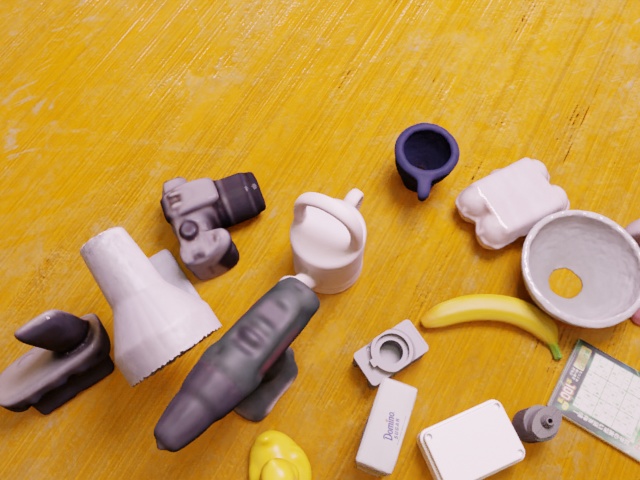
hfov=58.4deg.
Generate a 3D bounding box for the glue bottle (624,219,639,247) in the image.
[{"bbox_3d":[0.463,-0.012,0.759,0.078,0.173,0.037,32,72,13],"label":"glue bottle"}]

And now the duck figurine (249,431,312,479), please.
[{"bbox_3d":[-0.051,0.282,0.692,0.077,0.086,0.104,-22,69,-8],"label":"duck figurine"}]

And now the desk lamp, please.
[{"bbox_3d":[-0.208,0.082,0.704,0.118,0.213,0.203,-34,72,-12],"label":"desk lamp"}]

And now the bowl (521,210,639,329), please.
[{"bbox_3d":[0.351,0.047,0.789,0.167,0.075,0.167,0,68,0],"label":"bowl"}]

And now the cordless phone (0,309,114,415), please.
[{"bbox_3d":[-0.345,0.139,0.698,0.148,0.185,0.094,-38,72,-13],"label":"cordless phone"}]

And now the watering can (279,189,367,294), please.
[{"bbox_3d":[0.009,0.004,0.745,0.101,0.194,0.173,8,68,4],"label":"watering can"}]

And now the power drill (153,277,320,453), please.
[{"bbox_3d":[-0.085,0.155,0.677,0.075,0.208,0.230,34,72,14],"label":"power drill"}]

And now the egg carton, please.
[{"bbox_3d":[0.278,-0.053,0.833,0.150,0.069,0.107,-27,70,-10],"label":"egg carton"}]

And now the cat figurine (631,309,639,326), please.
[{"bbox_3d":[0.494,0.069,0.756,0.128,0.118,0.067,-2,68,0],"label":"cat figurine"}]

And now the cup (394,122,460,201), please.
[{"bbox_3d":[0.150,-0.098,0.838,0.091,0.095,0.118,6,68,3],"label":"cup"}]

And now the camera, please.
[{"bbox_3d":[-0.145,-0.038,0.813,0.137,0.101,0.143,-22,69,-8],"label":"camera"}]
